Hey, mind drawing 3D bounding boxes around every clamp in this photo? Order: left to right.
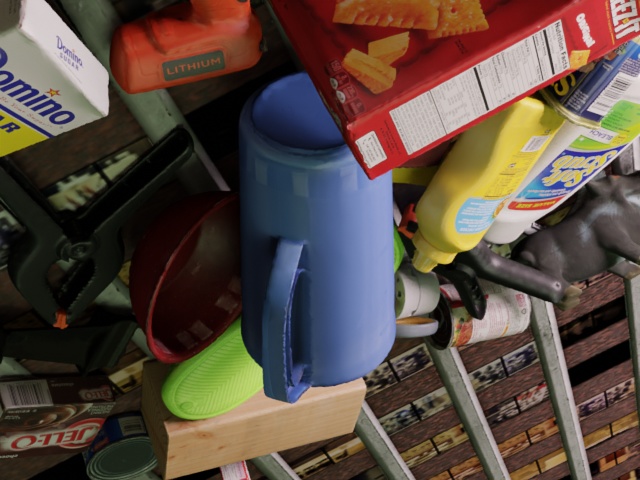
[{"bbox_3d":[-0.186,-0.009,0.844,0.164,0.036,0.210,-11,141,-23],"label":"clamp"},{"bbox_3d":[0.137,0.026,1.030,0.171,0.039,0.120,33,144,-15],"label":"clamp"}]

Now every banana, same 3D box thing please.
[{"bbox_3d":[0.068,-0.058,0.936,0.197,0.037,0.070,8,131,-38],"label":"banana"}]

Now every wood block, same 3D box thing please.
[{"bbox_3d":[-0.069,0.162,1.085,0.205,0.091,0.090,-11,142,-20],"label":"wood block"}]

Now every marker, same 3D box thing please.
[{"bbox_3d":[0.238,-0.005,1.122,0.020,0.020,0.120,-43,141,23],"label":"marker"}]

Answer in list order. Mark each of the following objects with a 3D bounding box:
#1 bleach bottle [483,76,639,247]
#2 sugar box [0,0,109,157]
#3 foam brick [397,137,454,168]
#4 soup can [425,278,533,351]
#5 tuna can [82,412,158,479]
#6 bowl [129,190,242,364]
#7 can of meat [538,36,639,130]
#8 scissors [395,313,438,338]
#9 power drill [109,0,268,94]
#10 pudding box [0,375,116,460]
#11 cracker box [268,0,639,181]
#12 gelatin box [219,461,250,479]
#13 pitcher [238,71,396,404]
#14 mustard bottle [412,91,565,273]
[{"bbox_3d":[0.218,-0.075,0.987,0.102,0.068,0.251,6,136,-37],"label":"bleach bottle"},{"bbox_3d":[-0.232,-0.089,0.671,0.176,0.048,0.093,-17,145,17],"label":"sugar box"},{"bbox_3d":[0.065,-0.094,0.874,0.078,0.053,0.051,-5,139,-28],"label":"foam brick"},{"bbox_3d":[0.166,0.075,1.138,0.102,0.068,0.069,-9,141,-23],"label":"soup can"},{"bbox_3d":[-0.206,0.218,1.120,0.086,0.034,0.086,-17,143,-13],"label":"tuna can"},{"bbox_3d":[-0.106,0.019,0.878,0.162,0.055,0.162,-46,154,-31],"label":"bowl"},{"bbox_3d":[0.210,-0.153,0.849,0.057,0.102,0.084,9,130,-39],"label":"can of meat"},{"bbox_3d":[0.031,0.089,1.070,0.201,0.096,0.016,-7,101,-27],"label":"scissors"},{"bbox_3d":[-0.106,-0.179,0.661,0.184,0.057,0.188,-13,144,-11],"label":"power drill"},{"bbox_3d":[-0.263,0.170,1.020,0.113,0.039,0.090,4,136,-34],"label":"pudding box"},{"bbox_3d":[0.085,-0.162,0.706,0.214,0.164,0.072,-29,146,4],"label":"cracker box"},{"bbox_3d":[-0.098,0.244,1.171,0.030,0.089,0.073,-16,143,-7],"label":"gelatin box"},{"bbox_3d":[-0.005,0.001,0.823,0.144,0.149,0.243,-19,139,-17],"label":"pitcher"},{"bbox_3d":[0.133,-0.049,0.907,0.096,0.058,0.192,-11,138,-52],"label":"mustard bottle"}]
